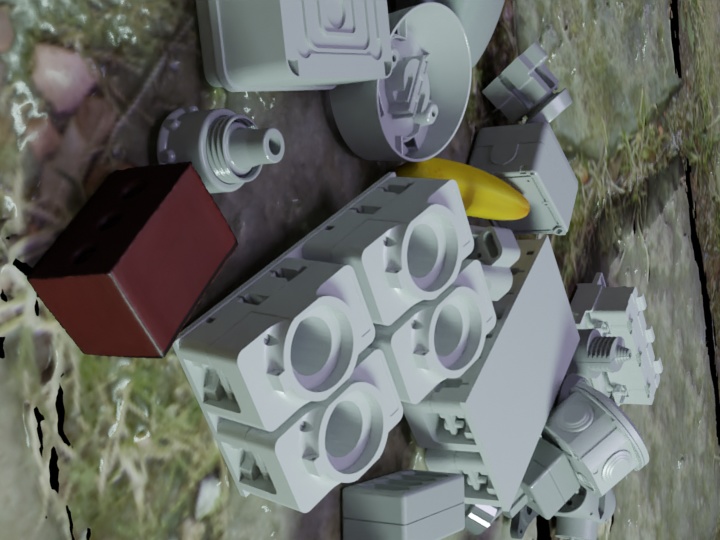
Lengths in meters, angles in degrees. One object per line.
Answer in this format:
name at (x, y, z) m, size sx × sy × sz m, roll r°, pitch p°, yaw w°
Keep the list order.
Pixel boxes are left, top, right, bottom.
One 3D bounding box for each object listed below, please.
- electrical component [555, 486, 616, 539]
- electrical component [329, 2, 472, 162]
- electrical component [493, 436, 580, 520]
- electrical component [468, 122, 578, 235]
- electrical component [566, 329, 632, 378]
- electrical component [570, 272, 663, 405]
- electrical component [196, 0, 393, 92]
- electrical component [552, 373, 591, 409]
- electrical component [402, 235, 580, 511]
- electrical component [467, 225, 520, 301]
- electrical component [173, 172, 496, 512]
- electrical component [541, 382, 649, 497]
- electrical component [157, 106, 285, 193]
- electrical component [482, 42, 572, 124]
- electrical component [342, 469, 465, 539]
electrical component at (0.197, 0.222, 0.971) m, size 0.077 × 0.043 × 0.079 m, roll 33°, pitch 61°, yaw -53°
electrical component at (0.026, -0.119, 0.696) m, size 0.099 × 0.064 × 0.099 m, roll 4°, pitch 85°, yaw -58°
electrical component at (0.118, 0.166, 0.836) m, size 0.077 × 0.066 × 0.047 m, roll -42°, pitch 129°, yaw -15°
electrical component at (0.135, -0.071, 0.870) m, size 0.096 × 0.062 × 0.061 m, roll 51°, pitch 48°, yaw -44°
electrical component at (0.198, 0.073, 0.945) m, size 0.043 × 0.081 × 0.043 m, roll 4°, pitch 85°, yaw -58°
electrical component at (0.248, 0.074, 1.042) m, size 0.078 × 0.063 × 0.121 m, roll -56°, pitch 133°, yaw -43°
electrical component at (-0.036, -0.142, 0.605) m, size 0.113 × 0.057 × 0.078 m, roll -16°, pitch 102°, yaw -57°
electrical component at (0.162, 0.115, 0.909) m, size 0.058 × 0.057 × 0.078 m, roll -54°, pitch 132°, yaw -44°
electrical component at (0.099, 0.072, 0.807) m, size 0.186 × 0.060 × 0.105 m, roll -56°, pitch 134°, yaw -43°
electrical component at (0.064, -0.001, 0.747) m, size 0.057 × 0.078 × 0.058 m, roll 6°, pitch 53°, yaw -37°
electrical component at (-0.002, 0.035, 0.609) m, size 0.186 × 0.060 × 0.105 m, roll -40°, pitch 123°, yaw -36°
electrical component at (0.180, 0.131, 0.833) m, size 0.051 × 0.080 × 0.080 m, roll -38°, pitch 128°, yaw -10°
electrical component at (-0.068, -0.061, 0.545) m, size 0.048 × 0.062 × 0.048 m, roll 4°, pitch 86°, yaw -58°
electrical component at (0.138, -0.143, 0.873) m, size 0.055 × 0.066 × 0.048 m, roll 48°, pitch 39°, yaw 0°
electrical component at (0.030, 0.176, 0.705) m, size 0.083 × 0.047 × 0.075 m, roll 1°, pitch 88°, yaw -58°
